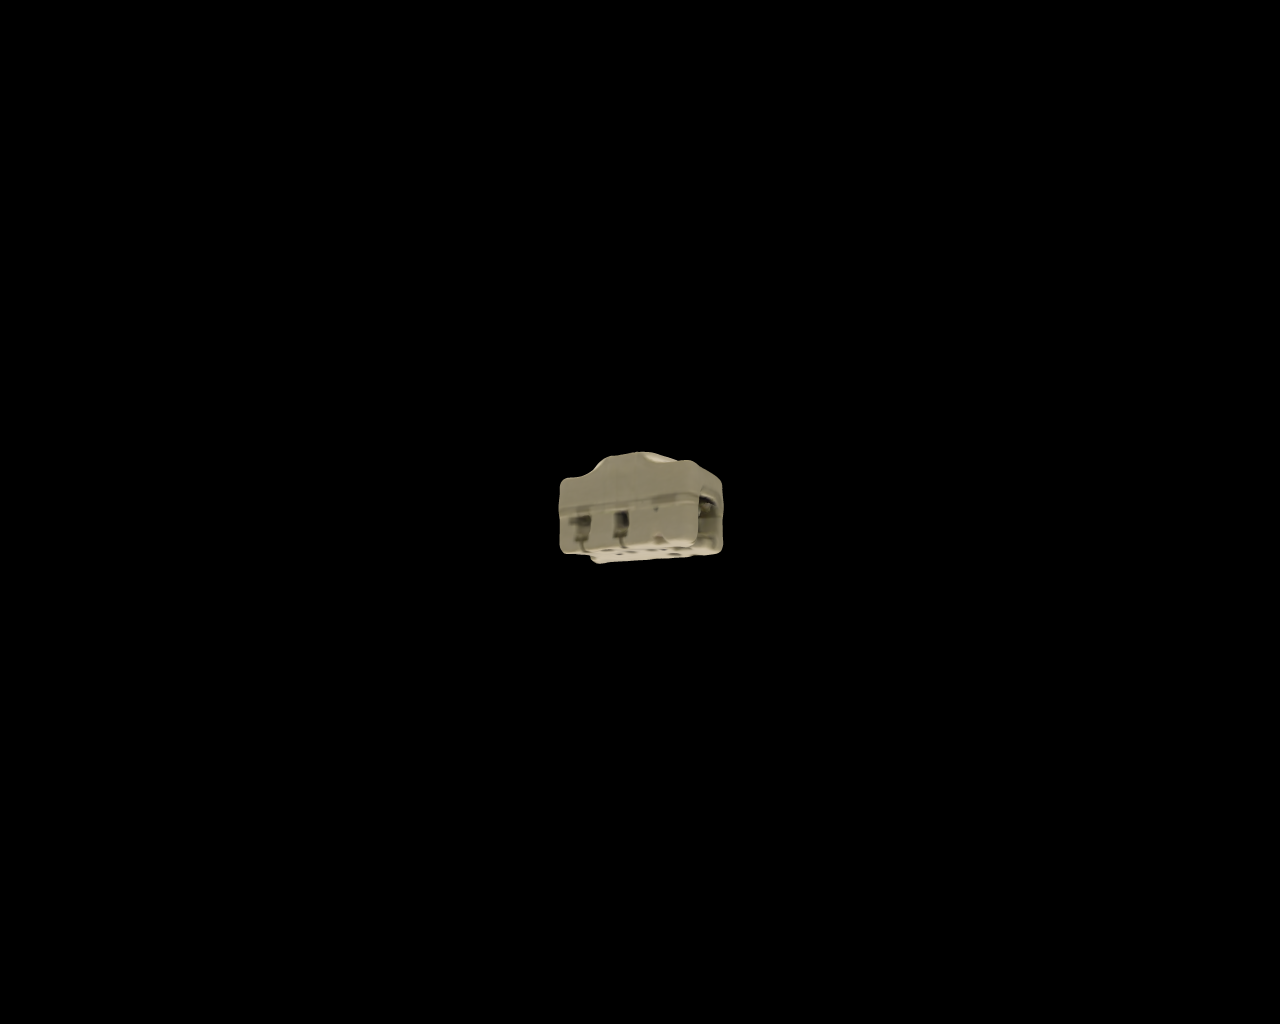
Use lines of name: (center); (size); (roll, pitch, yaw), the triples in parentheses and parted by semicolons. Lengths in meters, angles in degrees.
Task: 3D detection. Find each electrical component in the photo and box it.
electrical component: (0.001, -0.003, 0.650); (0.089, 0.056, 0.050); (-7, -15, 26)
